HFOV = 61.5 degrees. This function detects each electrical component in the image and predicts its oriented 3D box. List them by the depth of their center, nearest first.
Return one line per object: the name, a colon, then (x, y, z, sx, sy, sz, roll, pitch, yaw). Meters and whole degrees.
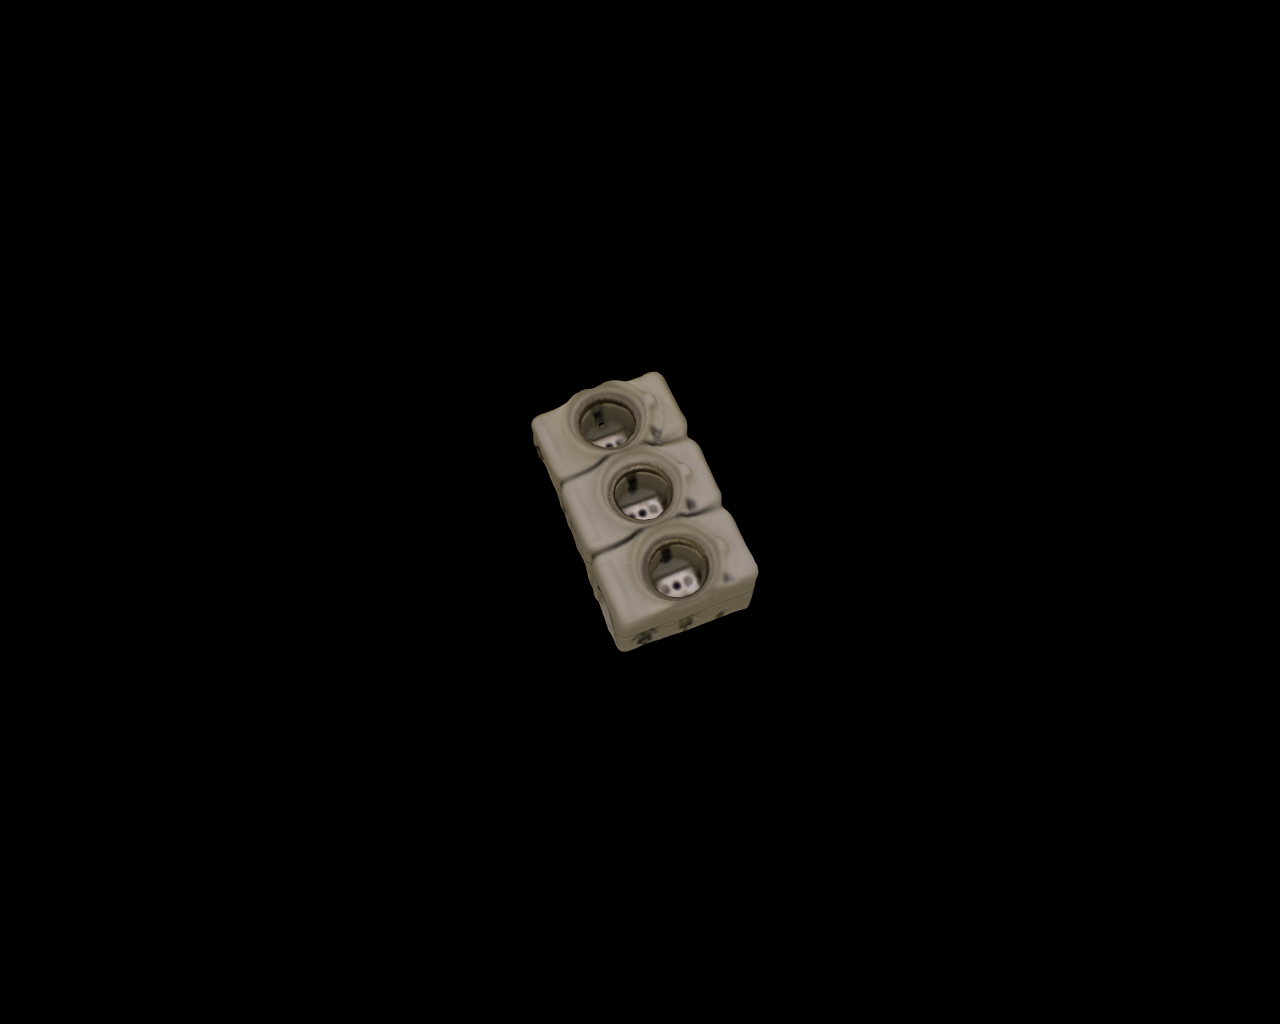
electrical component: (0.001, -0.003, 0.650, 0.089, 0.150, 0.061, -20, -24, -9)
